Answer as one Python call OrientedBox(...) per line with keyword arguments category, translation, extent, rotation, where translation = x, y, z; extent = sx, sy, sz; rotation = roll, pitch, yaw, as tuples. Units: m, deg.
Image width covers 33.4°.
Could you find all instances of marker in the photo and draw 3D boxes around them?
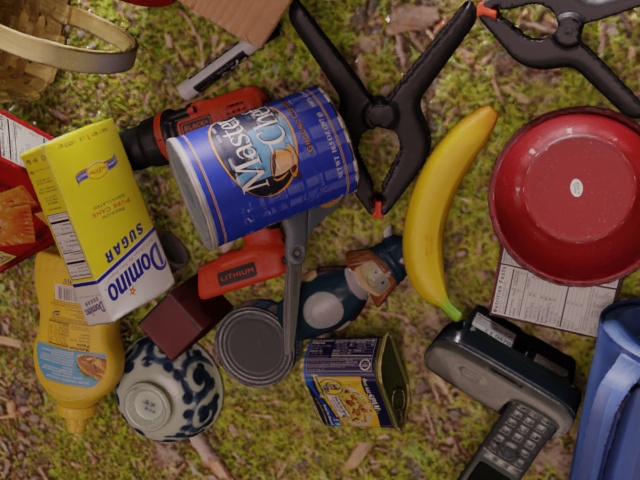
OrientedBox(category="marker", translation=(-0.086, -0.173, 1.021), extent=(0.121, 0.020, 0.020), rotation=(-32, 93, 22))

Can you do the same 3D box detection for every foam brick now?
OrientedBox(category="foam brick", translation=(-0.134, 0.076, 1.072), extent=(0.053, 0.078, 0.051), rotation=(47, 113, 3))

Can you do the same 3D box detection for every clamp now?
OrientedBox(category="clamp", translation=(0.045, -0.123, 0.971), extent=(0.164, 0.036, 0.210), rotation=(8, 113, 0))
OrientedBox(category="clamp", translation=(0.219, -0.170, 0.916), extent=(0.172, 0.039, 0.120), rotation=(9, 101, 18))

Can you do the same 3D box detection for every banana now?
OrientedBox(category="banana", translation=(0.114, -0.027, 0.973), extent=(0.070, 0.037, 0.198), rotation=(9, 91, 14))

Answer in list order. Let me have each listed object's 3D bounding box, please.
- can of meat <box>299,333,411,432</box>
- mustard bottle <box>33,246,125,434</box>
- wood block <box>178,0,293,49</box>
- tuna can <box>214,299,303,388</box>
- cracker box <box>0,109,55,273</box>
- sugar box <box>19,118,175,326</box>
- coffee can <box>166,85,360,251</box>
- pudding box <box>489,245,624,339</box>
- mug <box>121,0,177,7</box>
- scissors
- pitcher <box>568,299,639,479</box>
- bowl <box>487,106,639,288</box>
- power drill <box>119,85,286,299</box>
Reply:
OrientedBox(category="can of meat", translation=(0.034, 0.138, 1.032), extent=(0.084, 0.057, 0.102), rotation=(-3, 133, 20))
OrientedBox(category="mustard bottle", translation=(-0.246, 0.107, 1.092), extent=(0.096, 0.058, 0.192), rotation=(9, 103, 15))
OrientedBox(category="wood block", translation=(-0.031, -0.274, 0.887), extent=(0.090, 0.090, 0.206), rotation=(30, 132, -11))
OrientedBox(category="tuna can", translation=(-0.061, 0.104, 1.079), extent=(0.086, 0.033, 0.086), rotation=(4, 105, 16))
OrientedBox(category="cracker box", translation=(-0.336, -0.050, 1.031), extent=(0.164, 0.213, 0.072), rotation=(-25, 62, 22))
OrientedBox(category="sugar box", translation=(-0.207, -0.017, 1.009), extent=(0.048, 0.093, 0.176), rotation=(-12, 104, 40))
OrientedBox(category="coffee can", translation=(-0.050, -0.063, 0.928), extent=(0.140, 0.103, 0.103), rotation=(-22, 98, -12))
OrientedBox(category="pudding box", translation=(0.217, 0.035, 0.971), extent=(0.114, 0.039, 0.090), rotation=(13, 108, 16))
OrientedBox(category="mug", translation=(-0.151, -0.264, 0.958), extent=(0.117, 0.093, 0.081), rotation=(-2, 74, 44))
OrientedBox(category="scissors", translation=(-0.007, 0.001, 1.007), extent=(0.096, 0.016, 0.202), rotation=(-12, 95, -22))
OrientedBox(category="pitcher", translation=(0.279, 0.185, 0.931), extent=(0.149, 0.145, 0.243), rotation=(6, 113, -3))
OrientedBox(category="bowl", translation=(0.222, -0.041, 0.914), extent=(0.162, 0.055, 0.162), rotation=(-1, 85, 15))
OrientedBox(category="power drill", translation=(-0.112, -0.041, 1.044), extent=(0.185, 0.057, 0.187), rotation=(-16, 99, 21))
